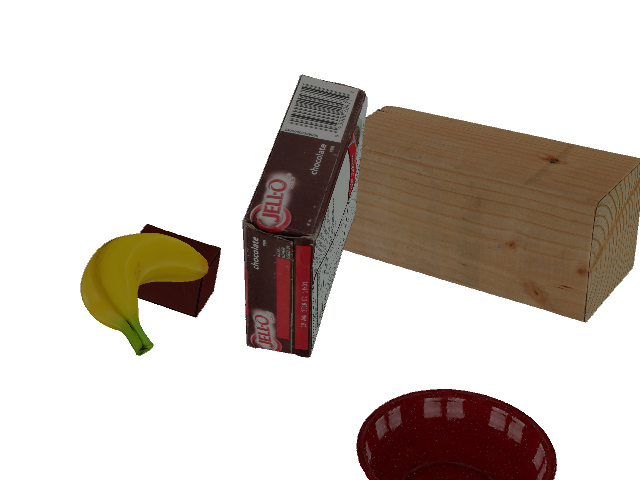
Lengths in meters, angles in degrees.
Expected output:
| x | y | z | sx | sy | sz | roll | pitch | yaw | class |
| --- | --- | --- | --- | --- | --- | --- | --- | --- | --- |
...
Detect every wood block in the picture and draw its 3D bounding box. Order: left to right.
| x | y | z | sx | sy | sz | roll | pitch | yaw | class |
| --- | --- | --- | --- | --- | --- | --- | --- | --- | --- |
| 0.114 | -0.026 | 0.770 | 0.206 | 0.090 | 0.090 | 17 | 33 | 31 | wood block |

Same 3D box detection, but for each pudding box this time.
| x | y | z | sx | sy | sz | roll | pitch | yaw | class |
| --- | --- | --- | --- | --- | --- | --- | --- | --- | --- |
| -0.008 | -0.012 | 0.535 | 0.039 | 0.113 | 0.090 | 13 | -42 | 8 | pudding box |

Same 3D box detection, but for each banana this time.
| x | y | z | sx | sy | sz | roll | pitch | yaw | class |
| --- | --- | --- | --- | --- | --- | --- | --- | --- | --- |
| -0.127 | 0.026 | 0.756 | 0.037 | 0.069 | 0.197 | -35 | 8 | 14 | banana |

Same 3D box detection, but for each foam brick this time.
| x | y | z | sx | sy | sz | roll | pitch | yaw | class |
| --- | --- | --- | --- | --- | --- | --- | --- | --- | --- |
| -0.141 | 0.028 | 1.007 | 0.078 | 0.051 | 0.053 | 19 | 33 | 7 | foam brick |

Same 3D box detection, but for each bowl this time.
| x | y | z | sx | sy | sz | roll | pitch | yaw | class |
| --- | --- | --- | --- | --- | --- | --- | --- | --- | --- |
| 0.109 | 0.191 | 0.878 | 0.162 | 0.055 | 0.162 | 1 | 29 | -1 | bowl |
